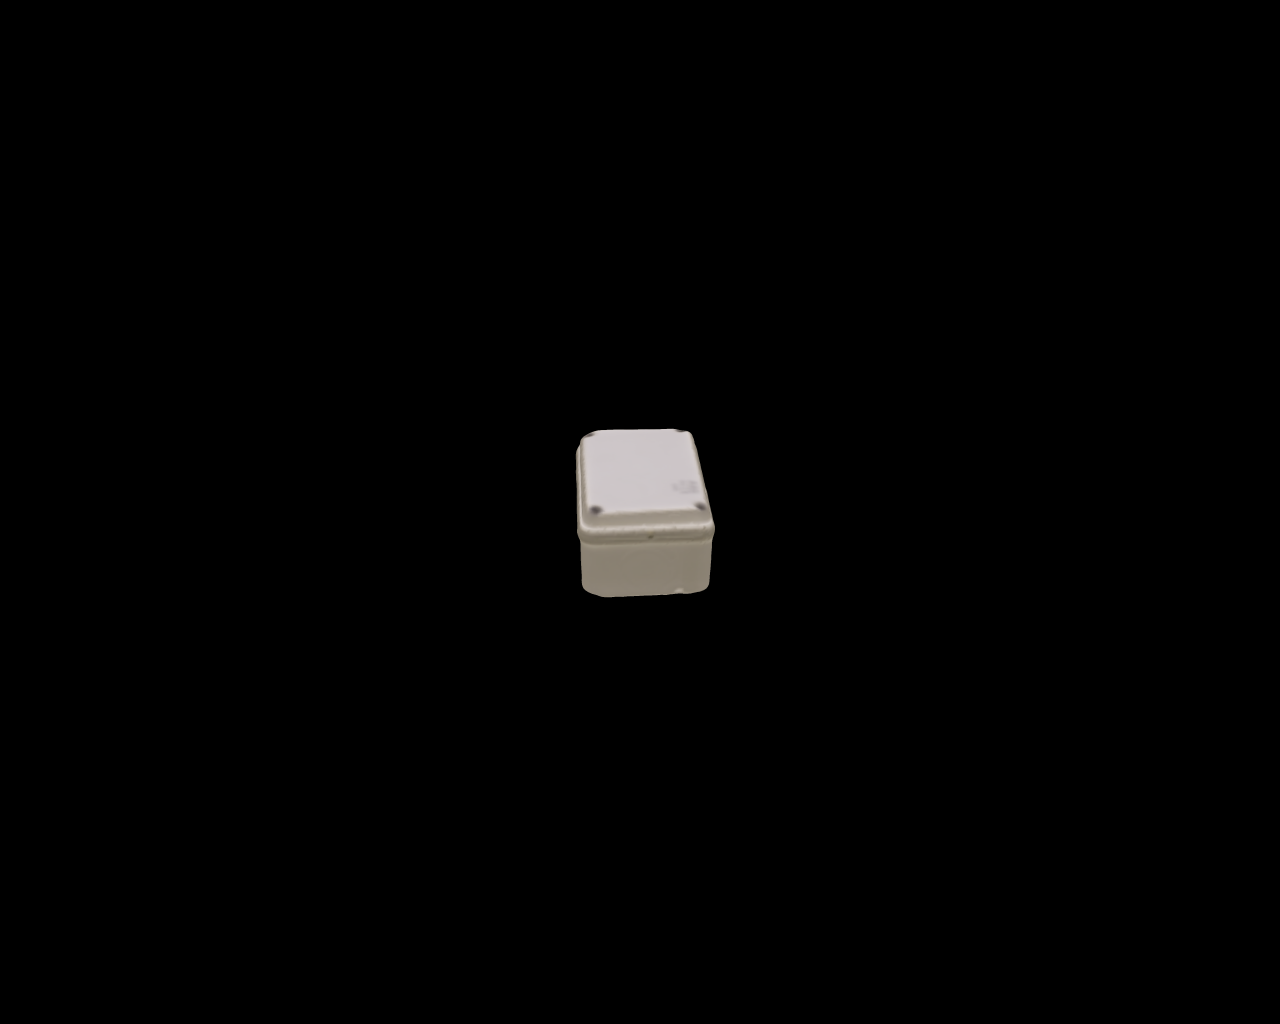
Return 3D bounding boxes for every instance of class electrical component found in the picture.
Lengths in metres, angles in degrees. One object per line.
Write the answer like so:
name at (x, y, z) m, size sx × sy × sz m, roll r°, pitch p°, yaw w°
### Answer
electrical component at (0.001, -0.003, 0.650) m, size 0.078 × 0.057 × 0.113 m, roll -2°, pitch 31°, yaw -3°
